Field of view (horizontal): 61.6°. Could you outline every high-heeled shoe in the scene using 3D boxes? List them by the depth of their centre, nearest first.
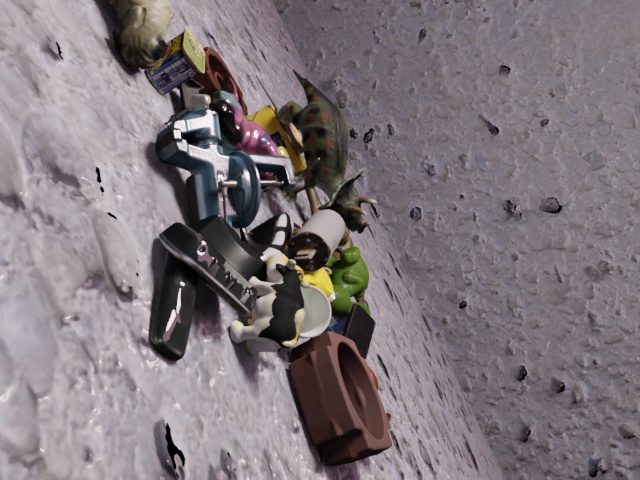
[{"bbox_3d":[-0.079,0.031,0.946,0.145,0.086,0.248,69,18,10],"label":"high-heeled shoe"}]

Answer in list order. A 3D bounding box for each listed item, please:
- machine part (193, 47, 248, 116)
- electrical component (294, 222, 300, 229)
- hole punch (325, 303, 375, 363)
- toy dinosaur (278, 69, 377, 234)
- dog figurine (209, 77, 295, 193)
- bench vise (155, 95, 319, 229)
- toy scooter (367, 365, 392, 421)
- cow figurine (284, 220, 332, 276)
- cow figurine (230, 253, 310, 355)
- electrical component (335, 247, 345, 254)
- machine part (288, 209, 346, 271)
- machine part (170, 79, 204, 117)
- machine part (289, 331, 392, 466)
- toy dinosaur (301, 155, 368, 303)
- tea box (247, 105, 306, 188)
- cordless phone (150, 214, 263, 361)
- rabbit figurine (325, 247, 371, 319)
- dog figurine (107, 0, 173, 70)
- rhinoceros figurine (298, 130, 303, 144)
[{"bbox_3d":[-0.219,-0.318,1.139,0.179,0.056,0.179,58,15,-25],"label":"machine part"},{"bbox_3d":[-0.051,-0.006,1.249,0.094,0.021,0.063,38,28,-63],"label":"electrical component"},{"bbox_3d":[0.048,0.201,1.130,0.142,0.092,0.116,52,46,-48],"label":"hole punch"},{"bbox_3d":[0.009,-0.207,1.148,0.131,0.192,0.404,-5,84,-47],"label":"toy dinosaur"},{"bbox_3d":[-0.153,-0.205,1.068,0.219,0.108,0.191,60,13,0],"label":"dog figurine"},{"bbox_3d":[-0.129,-0.113,0.841,0.240,0.129,0.223,-4,71,-39],"label":"bench vise"},{"bbox_3d":[0.094,0.321,1.052,0.135,0.075,0.184,37,32,-62],"label":"toy scooter"},{"bbox_3d":[-0.030,0.038,1.120,0.127,0.085,0.195,55,13,-7],"label":"cow figurine"},{"bbox_3d":[-0.057,0.083,0.780,0.068,0.098,0.167,55,38,-39],"label":"cow figurine"},{"bbox_3d":[0.008,-0.010,1.236,0.102,0.045,0.078,22,-13,43],"label":"electrical component"},{"bbox_3d":[-0.002,-0.003,1.010,0.079,0.079,0.243,61,17,-9],"label":"machine part"},{"bbox_3d":[-0.227,-0.226,0.944,0.084,0.039,0.139,28,42,-51],"label":"machine part"},{"bbox_3d":[0.034,0.265,0.903,0.200,0.087,0.201,39,26,-62],"label":"machine part"},{"bbox_3d":[0.032,-0.002,1.409,0.198,0.105,0.470,-85,156,-80],"label":"toy dinosaur"},{"bbox_3d":[-0.113,-0.216,1.260,0.169,0.098,0.068,61,12,-1],"label":"tea box"},{"bbox_3d":[-0.140,0.075,0.657,0.146,0.089,0.184,52,28,-41],"label":"cordless phone"},{"bbox_3d":[0.044,0.122,1.242,0.159,0.121,0.170,66,29,-19],"label":"rabbit figurine"},{"bbox_3d":[-0.306,-0.372,0.847,0.172,0.121,0.191,23,47,-16],"label":"dog figurine"},{"bbox_3d":[-0.088,-0.225,1.346,0.073,0.112,0.190,-7,79,-74],"label":"rhinoceros figurine"}]
